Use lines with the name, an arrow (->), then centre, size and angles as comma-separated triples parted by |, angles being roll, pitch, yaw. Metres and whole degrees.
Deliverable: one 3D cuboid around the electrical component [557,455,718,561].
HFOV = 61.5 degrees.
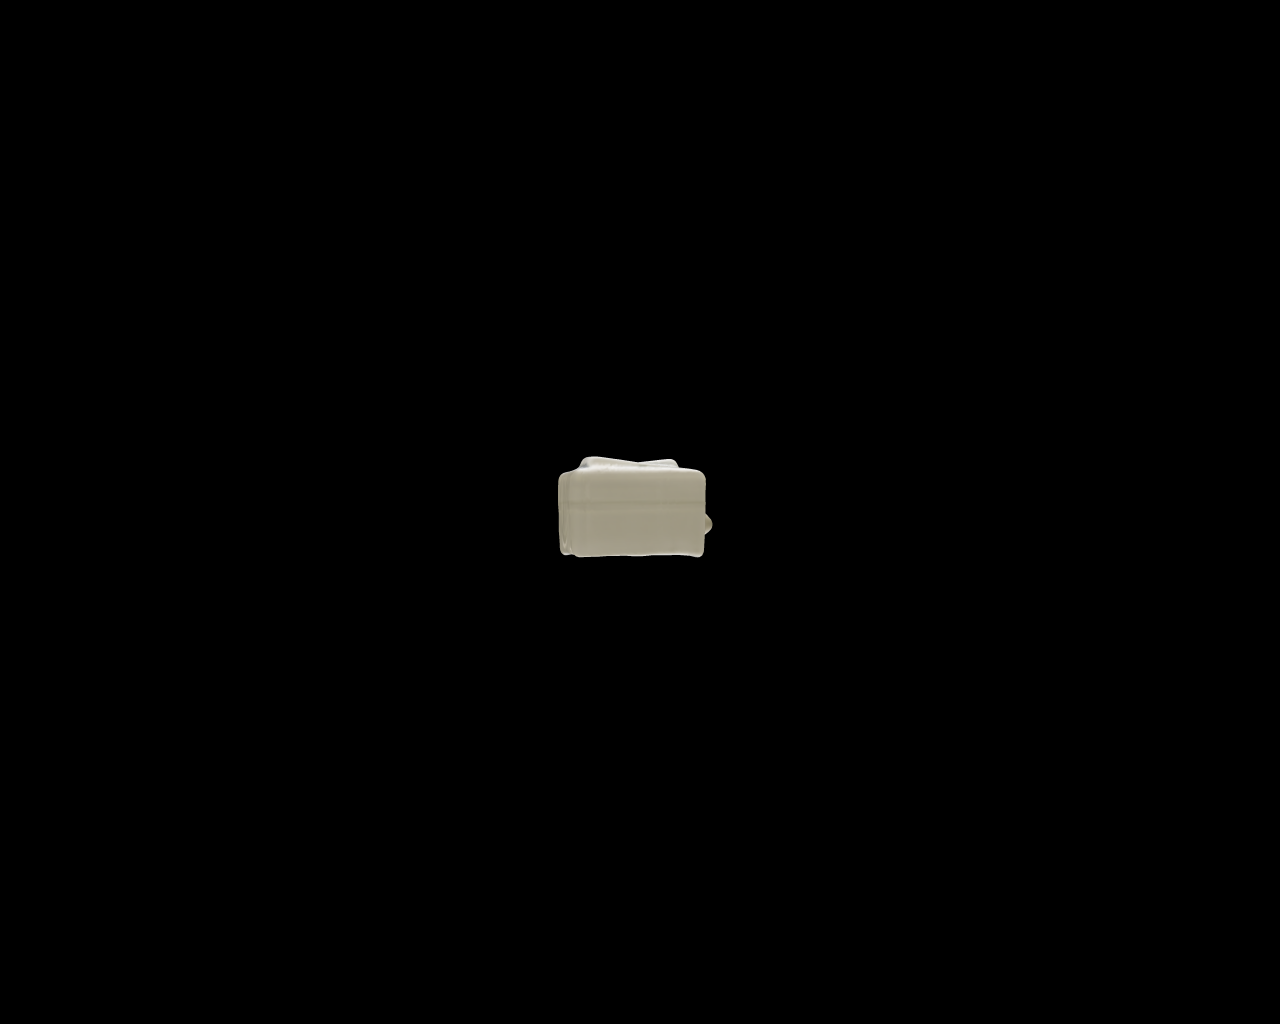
electrical component -> 0.001, -0.003, 0.650 | 0.096, 0.061, 0.061 | 0, 0, -13
